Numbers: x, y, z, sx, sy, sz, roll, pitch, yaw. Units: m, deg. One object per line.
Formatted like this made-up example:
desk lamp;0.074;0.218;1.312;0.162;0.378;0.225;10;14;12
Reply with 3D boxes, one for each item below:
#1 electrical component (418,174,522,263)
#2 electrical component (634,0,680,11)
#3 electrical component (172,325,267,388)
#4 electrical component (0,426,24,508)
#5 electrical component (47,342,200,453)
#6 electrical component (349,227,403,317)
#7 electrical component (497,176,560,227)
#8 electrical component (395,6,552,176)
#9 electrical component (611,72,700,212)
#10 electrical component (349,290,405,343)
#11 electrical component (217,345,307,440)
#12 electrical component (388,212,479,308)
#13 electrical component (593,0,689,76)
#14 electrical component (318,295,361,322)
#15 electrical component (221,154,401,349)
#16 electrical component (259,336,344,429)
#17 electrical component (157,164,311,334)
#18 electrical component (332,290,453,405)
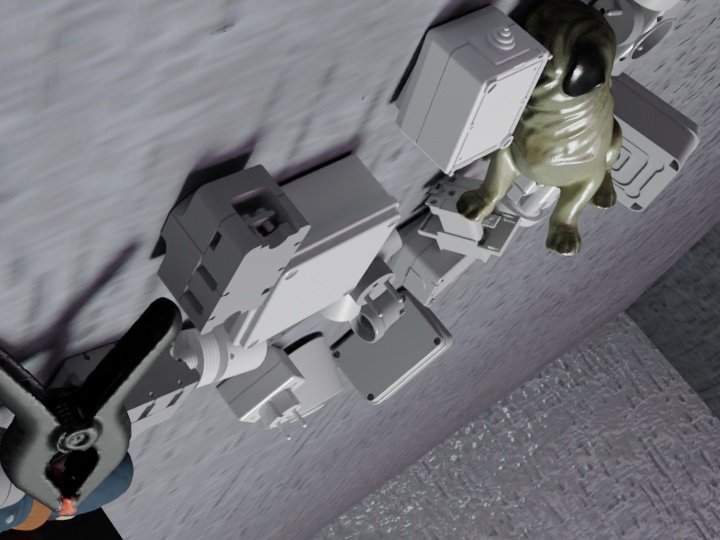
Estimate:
electrical component;0.090;-0.046;0.909;0.042;0.081;0.063;-57;145;-24
electrical component;0.208;-0.210;0.731;0.055;0.055;0.047;-28;166;-35
electrical component;-0.111;0.062;0.808;0.043;0.043;0.081;-46;164;26
electrical component;-0.275;0.156;0.676;0.138;0.052;0.074;-44;165;21
electrical component;-0.164;0.084;0.731;0.089;0.050;0.055;-20;156;-51
electrical component;0.000;0.000;0.816;0.077;0.079;0.043;-36;162;-10
electrical component;0.160;-0.078;1.013;0.078;0.058;0.057;-21;154;-52
electrical component;0.068;-0.119;0.669;0.062;0.061;0.096;-29;155;-34
electrical component;0.227;-0.117;0.934;0.057;0.113;0.078;-50;175;-37
electrical component;0.018;0.045;1.082;0.046;0.040;0.040;-36;167;-33
electrical component;-0.080;0.121;0.996;0.066;0.076;0.047;-39;166;2
electrical component;0.076;-0.025;0.977;0.096;0.061;0.061;-41;168;-24
electrical component;0.194;-0.184;0.796;0.079;0.044;0.077;-20;157;-50
electrical component;-0.011;0.007;0.893;0.044;0.044;0.065;-28;157;-37
electrical component;-0.042;-0.012;0.723;0.109;0.056;0.108;-28;162;-35
electrical component;-0.066;0.115;1.077;0.099;0.064;0.099;-27;179;-1
electrical component;-0.078;-0.014;0.627;0.050;0.055;0.089;-26;161;-40
electrical component;0.035;0.083;1.163;0.113;0.078;0.057;-41;169;9
